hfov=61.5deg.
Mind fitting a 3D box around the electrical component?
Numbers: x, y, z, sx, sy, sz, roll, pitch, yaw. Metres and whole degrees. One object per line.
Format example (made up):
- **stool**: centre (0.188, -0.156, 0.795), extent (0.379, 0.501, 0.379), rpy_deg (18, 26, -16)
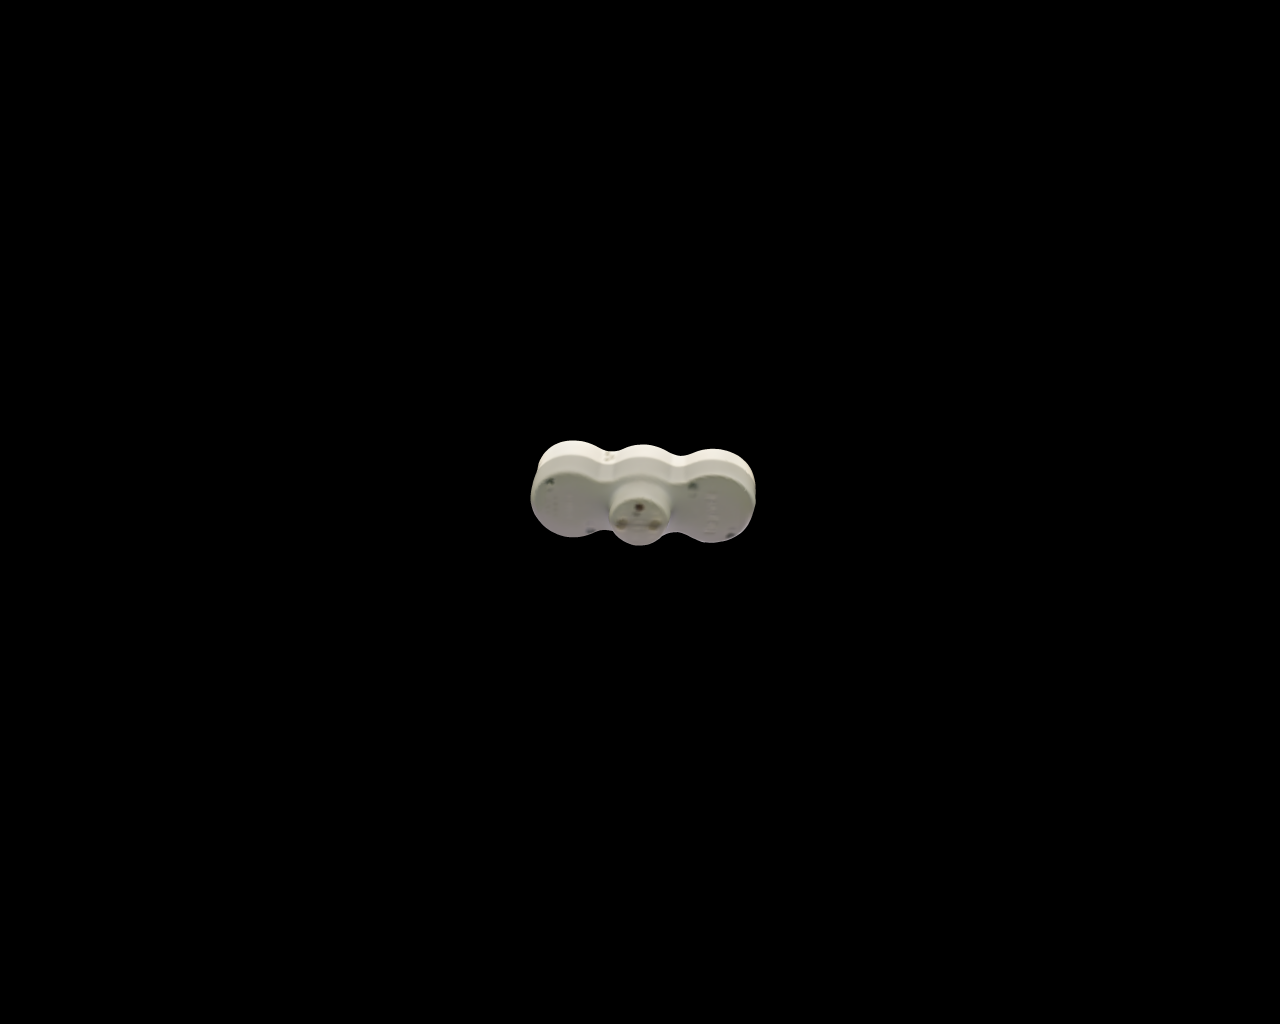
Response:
- **electrical component**: centre (0.001, -0.003, 0.650), extent (0.138, 0.052, 0.074), rpy_deg (3, 32, 5)
